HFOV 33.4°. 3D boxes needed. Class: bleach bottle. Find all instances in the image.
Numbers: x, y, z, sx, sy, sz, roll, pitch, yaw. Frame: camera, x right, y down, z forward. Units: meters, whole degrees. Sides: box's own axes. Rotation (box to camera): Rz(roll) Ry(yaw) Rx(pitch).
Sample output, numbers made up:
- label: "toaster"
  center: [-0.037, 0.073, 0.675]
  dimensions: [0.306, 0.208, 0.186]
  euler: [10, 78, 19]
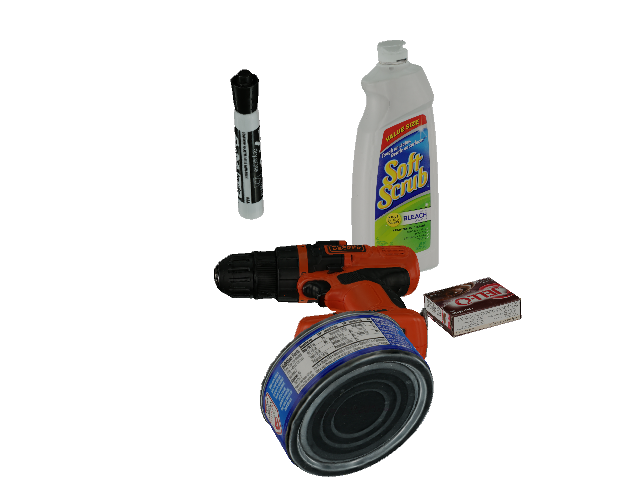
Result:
- label: "bleach bottle"
  center: [0.075, -0.087, 1.146]
  dimensions: [0.102, 0.251, 0.068]
  euler: [-10, 23, -12]

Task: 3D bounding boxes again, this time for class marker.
- label: "marker"
  center: [-0.051, -0.066, 0.744]
  dimensions: [0.020, 0.121, 0.020]
  euler: [0, 42, 0]

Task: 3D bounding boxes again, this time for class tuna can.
- label: "tuna can"
  center: [0.014, 0.080, 0.545]
  dimensions: [0.086, 0.086, 0.034]
  euler: [0, 34, -31]

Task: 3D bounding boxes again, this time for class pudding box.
- label: "pudding box"
  center: [0.217, 0.095, 1.529]
  dimensions: [0.113, 0.039, 0.090]
  euler: [-15, 22, -17]

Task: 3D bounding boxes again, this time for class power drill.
- label: "power drill"
  center: [0.005, 0.051, 0.893]
  dimensions: [0.184, 0.057, 0.187]
  euler: [-3, 22, -6]
